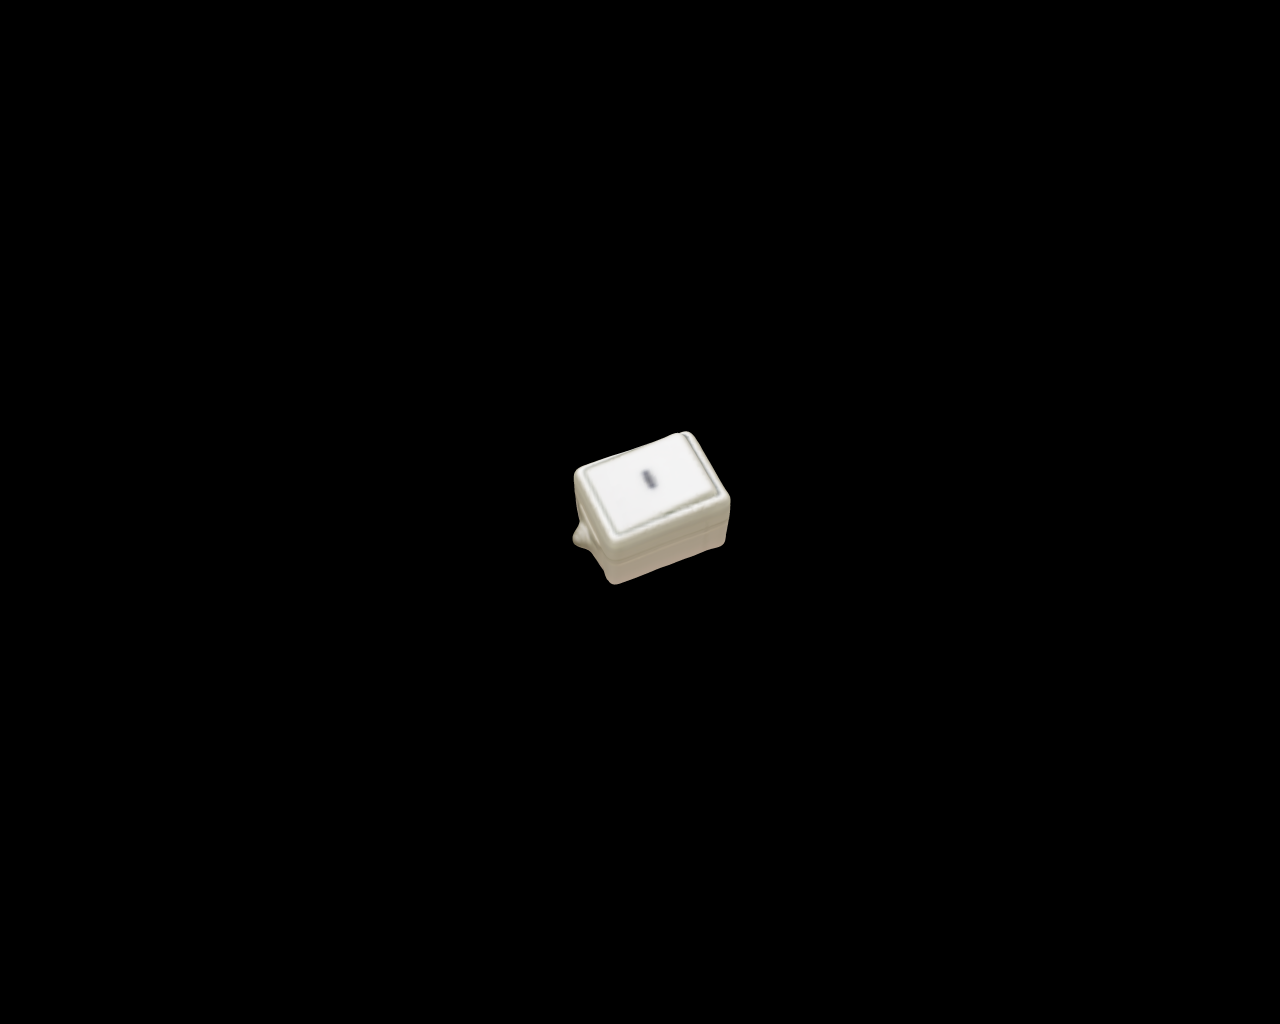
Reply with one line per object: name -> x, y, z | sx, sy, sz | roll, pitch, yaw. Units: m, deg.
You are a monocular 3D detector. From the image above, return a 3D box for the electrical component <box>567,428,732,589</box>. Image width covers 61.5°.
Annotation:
electrical component -> 0.001, -0.003, 0.650 | 0.096, 0.062, 0.061 | -20, -31, -13
